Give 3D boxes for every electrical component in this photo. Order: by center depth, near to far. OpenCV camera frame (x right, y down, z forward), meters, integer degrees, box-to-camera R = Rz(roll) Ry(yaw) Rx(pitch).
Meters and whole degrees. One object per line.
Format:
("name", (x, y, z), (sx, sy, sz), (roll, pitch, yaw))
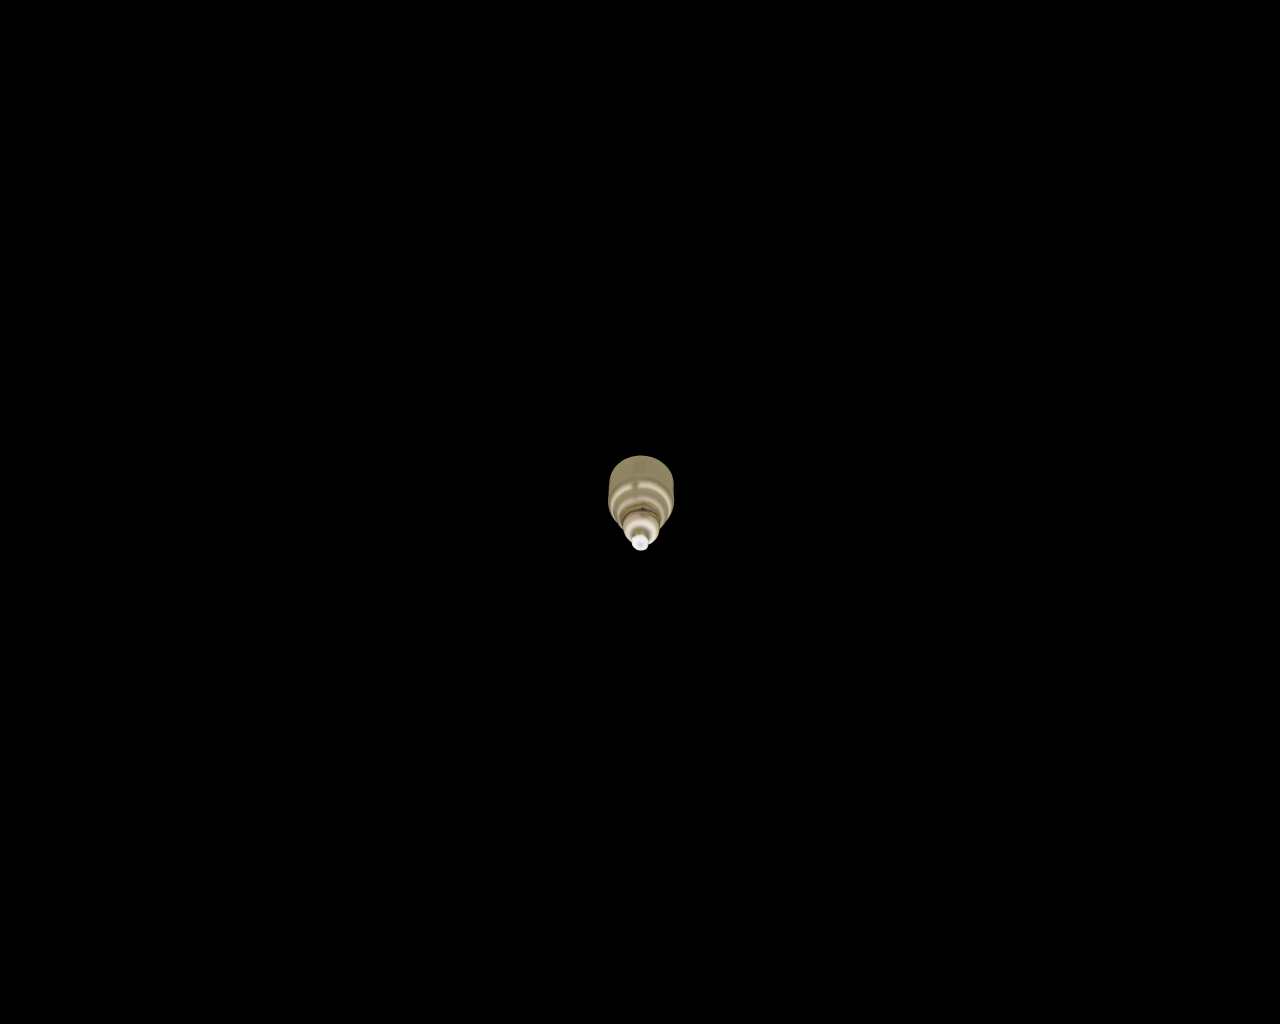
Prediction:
("electrical component", (0.001, -0.003, 0.650), (0.040, 0.040, 0.078), (0, 33, 0))
